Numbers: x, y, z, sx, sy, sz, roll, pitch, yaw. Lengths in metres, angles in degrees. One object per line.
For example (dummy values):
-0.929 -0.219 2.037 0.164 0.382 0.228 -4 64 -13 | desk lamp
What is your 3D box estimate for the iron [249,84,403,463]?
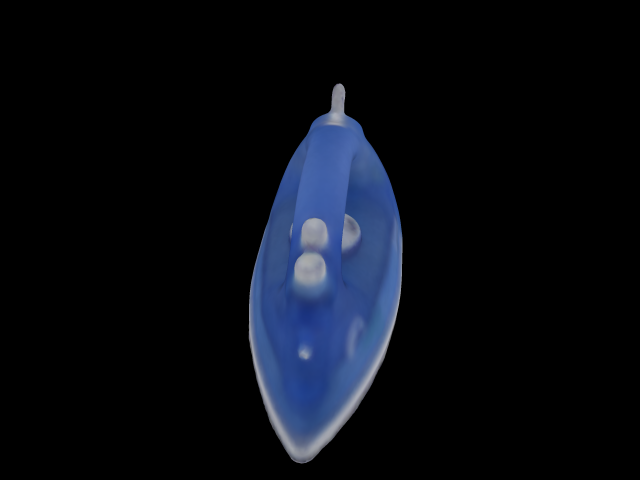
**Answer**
0.004 0.001 0.400 0.118 0.141 0.258 3 37 4 | iron
